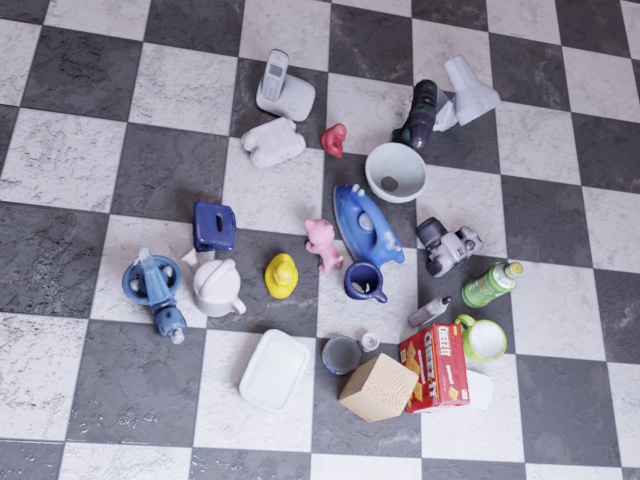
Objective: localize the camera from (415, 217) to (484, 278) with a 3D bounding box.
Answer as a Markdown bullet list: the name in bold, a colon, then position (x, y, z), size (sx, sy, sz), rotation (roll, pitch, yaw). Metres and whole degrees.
- **camera**: position (0.315, 0.000, 1.427), size (0.143, 0.100, 0.136), rotation (-30, 78, -21)

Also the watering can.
- **watering can**: position (-0.227, 0.090, 1.221), size (0.173, 0.194, 0.101), rotation (22, 66, -3)

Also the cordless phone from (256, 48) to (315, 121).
- **cordless phone**: position (-0.080, -0.394, 1.447), size (0.147, 0.185, 0.094), rotation (17, 66, -5)

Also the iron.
- **iron**: position (0.113, -0.050, 1.380), size (0.119, 0.141, 0.258), rotation (-26, 76, -20)

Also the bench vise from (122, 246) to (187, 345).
- **bench vise**: position (-0.323, 0.103, 1.181), size (0.207, 0.219, 0.122), rotation (45, 67, 7)

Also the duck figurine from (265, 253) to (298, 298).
- **duck figurine**: position (-0.085, 0.075, 1.318), size (0.077, 0.086, 0.104), rotation (9, 68, -9)

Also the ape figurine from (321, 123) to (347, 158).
- **ape figurine**: position (0.043, -0.266, 1.475), size (0.076, 0.092, 0.078), rotation (41, 67, 6)

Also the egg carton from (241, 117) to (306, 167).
- **egg carton**: position (-0.116, -0.244, 1.444), size (0.150, 0.069, 0.107), rotation (-27, 77, -20)

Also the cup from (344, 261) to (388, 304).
- **cup**: position (0.103, 0.113, 1.339), size (0.117, 0.095, 0.092), rotation (42, 67, 6)

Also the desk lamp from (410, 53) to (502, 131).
- **desk lamp**: position (0.360, -0.377, 1.522), size (0.118, 0.213, 0.203), rotation (-31, 78, -21)

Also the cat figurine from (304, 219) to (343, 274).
- **cat figurine**: position (0.012, 0.005, 1.349), size (0.067, 0.117, 0.127), rotation (-30, 78, -21)

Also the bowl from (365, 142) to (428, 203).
- **bowl**: position (0.188, -0.162, 1.476), size (0.167, 0.074, 0.167), rotation (4, 68, -11)

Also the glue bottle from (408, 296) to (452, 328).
- **glue bottle**: position (0.263, 0.157, 1.315), size (0.078, 0.173, 0.037), rotation (-27, 77, -20)

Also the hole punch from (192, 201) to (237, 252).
- **hole punch**: position (-0.243, -0.034, 1.323), size (0.101, 0.091, 0.108), rotation (-4, 70, -14)

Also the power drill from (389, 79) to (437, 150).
- **power drill**: position (0.240, -0.285, 1.463), size (0.075, 0.208, 0.230), rotation (17, 67, -5)
